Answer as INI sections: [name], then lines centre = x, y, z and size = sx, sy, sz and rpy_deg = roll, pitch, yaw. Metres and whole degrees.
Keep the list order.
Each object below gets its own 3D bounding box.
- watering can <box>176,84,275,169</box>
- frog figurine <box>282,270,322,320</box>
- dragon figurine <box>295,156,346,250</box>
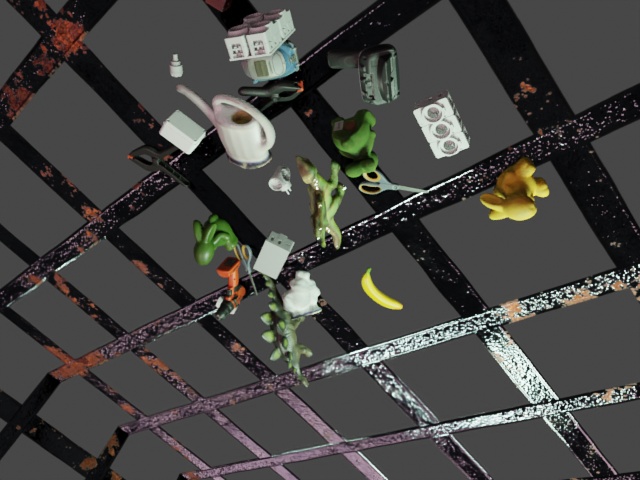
[watering can]
centre = -0.257, -0.326, 1.466
size = 0.350, 0.106, 0.219
rpy_deg = 26, 147, 28
[frog figurine]
centre = -0.070, 0.188, 1.823
size = 0.137, 0.122, 0.160
rpy_deg = -13, 88, 4
[dragon figurine]
centre = 0.005, -0.075, 1.489
size = 0.122, 0.248, 0.402
rpy_deg = -6, 123, 17
